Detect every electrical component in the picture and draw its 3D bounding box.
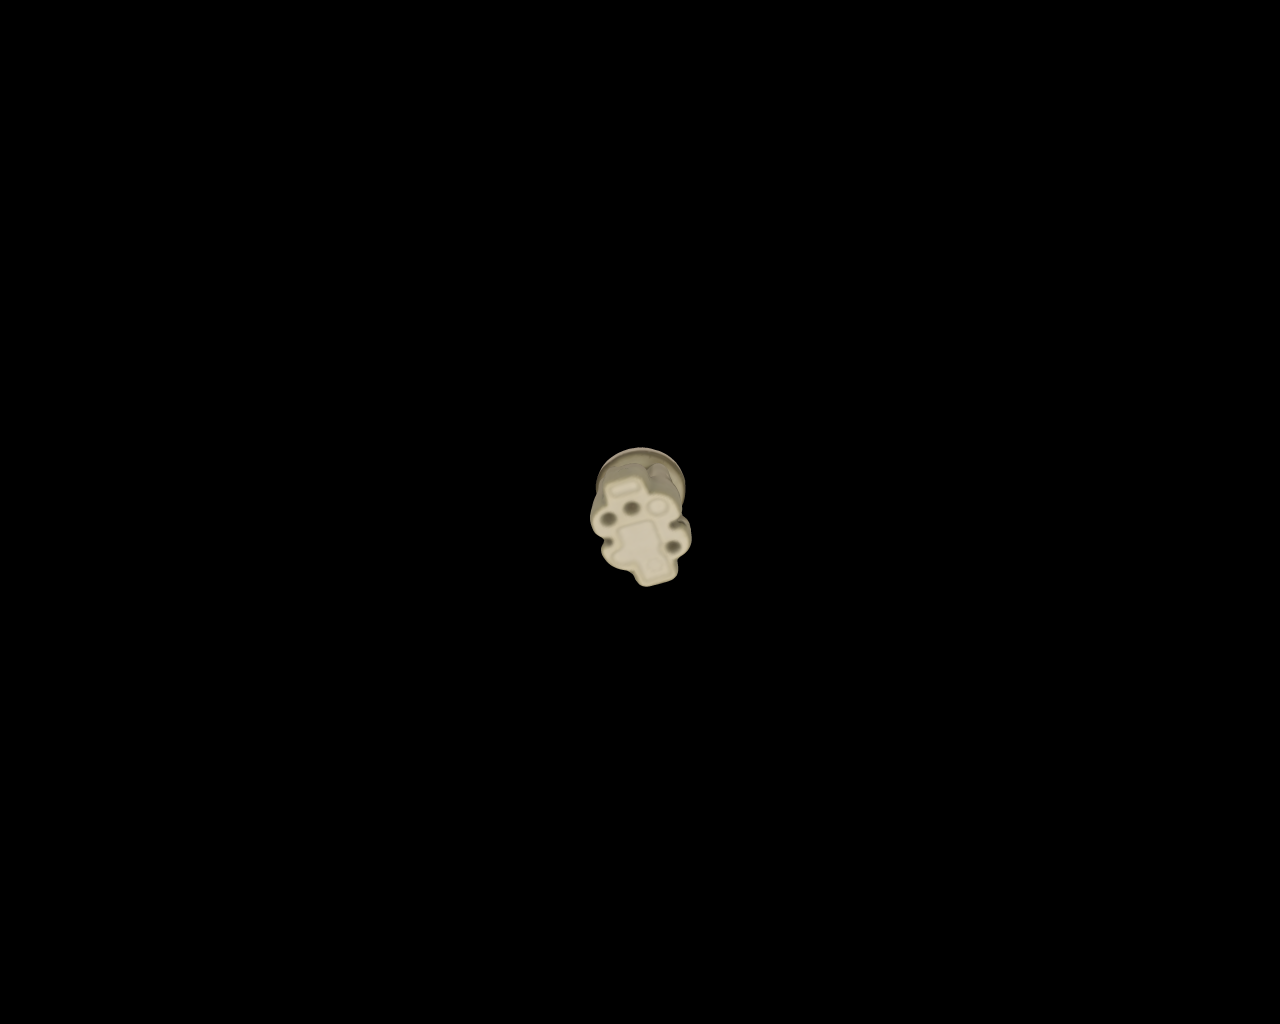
[{"bbox_3d":[0.001,-0.003,0.650,0.058,0.078,0.057,-15,32,9],"label":"electrical component"}]
